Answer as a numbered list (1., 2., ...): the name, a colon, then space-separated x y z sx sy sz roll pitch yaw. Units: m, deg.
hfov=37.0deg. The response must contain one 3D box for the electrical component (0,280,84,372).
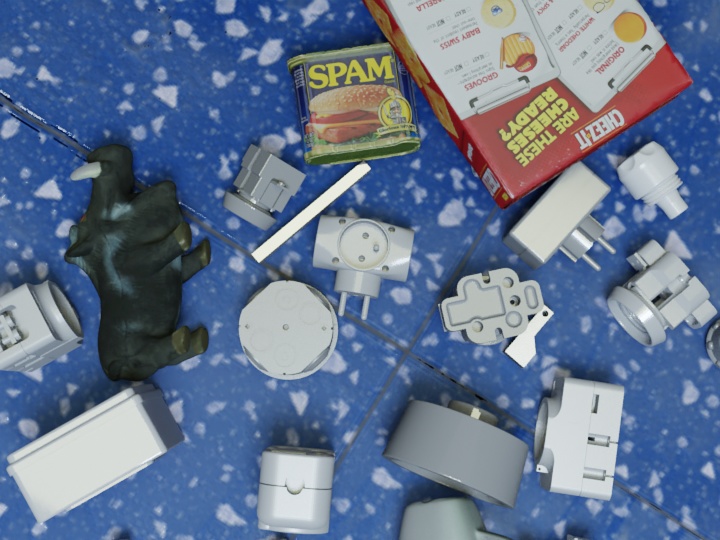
1. electrical component: -0.255 0.044 0.841 0.056 0.089 0.050 -29 84 -3

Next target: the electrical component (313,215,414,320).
1. electrical component: 0.000 0.000 0.871 0.077 0.044 0.079 9 84 1

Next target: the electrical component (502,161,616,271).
1. electrical component: 0.173 -0.032 0.874 0.076 0.047 0.083 42 85 4

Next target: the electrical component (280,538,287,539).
1. electrical component: -0.080 0.244 0.845 0.065 0.044 0.044 -25 84 2

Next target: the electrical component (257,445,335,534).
1. electrical component: -0.048 0.168 0.826 0.054 0.095 0.059 5 84 0

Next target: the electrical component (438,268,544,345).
1. electrical component: 0.103 0.031 0.862 0.078 0.057 0.058 -12 84 -2

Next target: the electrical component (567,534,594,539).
1. electrical component: 0.151 0.245 0.838 0.057 0.058 0.078 11 84 -2

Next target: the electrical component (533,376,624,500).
1. electrical component: 0.171 0.132 0.854 0.056 0.050 0.089 9 84 0

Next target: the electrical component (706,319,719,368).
1. electrical component: 0.308 0.058 0.857 0.048 0.062 0.048 0 84 0

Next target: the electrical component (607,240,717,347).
1. electrical component: 0.237 0.024 0.864 0.057 0.058 0.078 -40 85 -7

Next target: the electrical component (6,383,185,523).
1. electrical component: -0.198 0.137 0.822 0.109 0.108 0.056 -29 87 -4

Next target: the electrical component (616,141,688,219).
1. electrical component: 0.243 -0.071 0.882 0.043 0.043 0.062 -36 87 -4

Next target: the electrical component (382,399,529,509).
1. electrical component: 0.078 0.135 0.827 0.108 0.108 0.060 22 78 2

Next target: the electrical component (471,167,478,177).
1. electrical component: 0.120 -0.101 0.883 0.055 0.045 0.045 -5 84 -1

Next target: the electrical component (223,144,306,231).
1. electrical component: -0.080 -0.066 0.874 0.048 0.066 0.055 29 92 -32

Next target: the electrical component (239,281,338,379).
1. electrical component: -0.058 0.047 0.862 0.080 0.051 0.080 0 83 0
